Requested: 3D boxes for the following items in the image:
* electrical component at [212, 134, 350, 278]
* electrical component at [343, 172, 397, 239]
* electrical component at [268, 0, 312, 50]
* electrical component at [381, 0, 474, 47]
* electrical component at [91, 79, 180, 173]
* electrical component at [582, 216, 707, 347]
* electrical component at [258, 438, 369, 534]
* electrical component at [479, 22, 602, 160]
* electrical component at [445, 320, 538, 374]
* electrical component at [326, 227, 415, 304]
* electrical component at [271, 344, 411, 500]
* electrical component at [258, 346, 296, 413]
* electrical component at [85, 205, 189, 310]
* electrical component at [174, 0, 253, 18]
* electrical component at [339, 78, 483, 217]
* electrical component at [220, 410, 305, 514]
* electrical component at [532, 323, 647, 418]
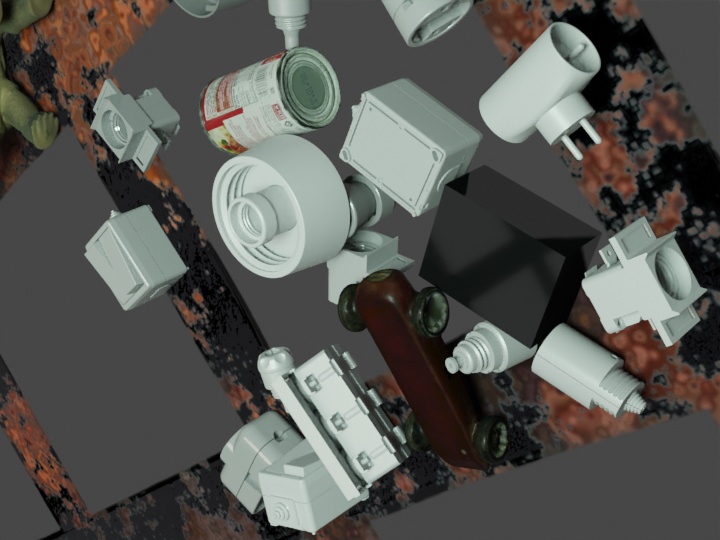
[{"bbox_3d":[-0.068,-0.046,0.837,0.108,0.060,0.108,20,122,34],"label":"electrical component"},{"bbox_3d":[-0.003,-0.054,0.860,0.045,0.055,0.045,20,123,34],"label":"electrical component"},{"bbox_3d":[-0.055,-0.204,0.847,0.035,0.035,0.061,20,125,35],"label":"electrical component"},{"bbox_3d":[0.044,-0.191,0.751,0.047,0.055,0.055,57,136,10],"label":"electrical component"},{"bbox_3d":[-0.206,-0.137,0.996,0.081,0.064,0.042,50,134,11],"label":"electrical component"},{"bbox_3d":[0.190,0.011,0.728,0.064,0.042,0.081,-28,90,49],"label":"electrical component"},{"bbox_3d":[-0.048,0.198,0.995,0.062,0.096,0.061,0,107,43],"label":"electrical component"},{"bbox_3d":[0.130,-0.110,0.719,0.079,0.043,0.077,54,135,8],"label":"electrical component"},{"bbox_3d":[0.098,0.059,0.812,0.040,0.078,0.040,35,136,43],"label":"electrical component"},{"bbox_3d":[0.000,0.000,0.893,0.081,0.042,0.063,24,127,33],"label":"electrical component"},{"bbox_3d":[-0.014,0.131,0.950,0.063,0.079,0.121,-36,84,17],"label":"electrical component"},{"bbox_3d":[-0.074,0.105,1.018,0.035,0.035,0.061,-3,110,43],"label":"electrical component"},{"bbox_3d":[-0.231,-0.016,1.080,0.062,0.061,0.096,-38,83,45],"label":"electrical component"},{"bbox_3d":[-0.124,-0.259,0.879,0.099,0.064,0.099,34,143,31],"label":"electrical component"},{"bbox_3d":[0.035,-0.097,0.799,0.096,0.061,0.061,40,132,20],"label":"electrical component"},{"bbox_3d":[-0.098,0.187,1.066,0.059,0.054,0.095,43,133,18],"label":"electrical component"},{"bbox_3d":[0.170,0.078,0.777,0.081,0.043,0.043,34,130,25],"label":"electrical component"}]
